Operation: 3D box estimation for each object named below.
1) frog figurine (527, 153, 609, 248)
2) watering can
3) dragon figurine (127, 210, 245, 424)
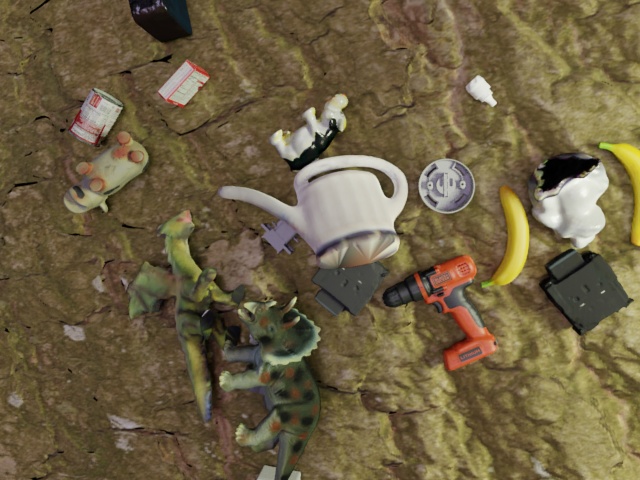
[{"bbox_3d":[0.447,-0.071,0.913,0.137,0.125,0.157,-42,123,2],"label":"frog figurine"},{"bbox_3d":[0.003,-0.047,0.933,0.348,0.102,0.229,-12,62,-8],"label":"watering can"},{"bbox_3d":[-0.292,0.144,1.049,0.243,0.122,0.409,12,93,26],"label":"dragon figurine"}]
